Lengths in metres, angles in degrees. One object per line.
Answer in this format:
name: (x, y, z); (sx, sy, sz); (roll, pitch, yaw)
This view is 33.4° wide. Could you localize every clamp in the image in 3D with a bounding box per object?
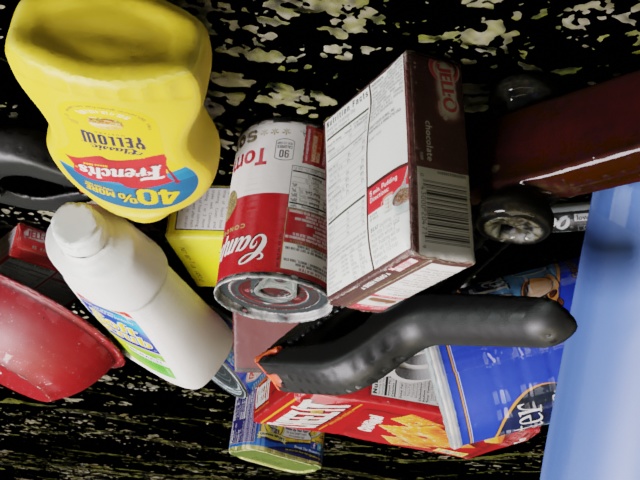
clamp: (-0.216, -0.050, 0.661); (0.171, 0.039, 0.120); (-2, 161, 12)
clamp: (0.052, 0.041, 0.592); (0.210, 0.164, 0.036); (-30, 110, 19)

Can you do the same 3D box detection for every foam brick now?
foam brick: (-0.032, 0.060, 0.760); (0.053, 0.051, 0.078); (0, -172, 2)

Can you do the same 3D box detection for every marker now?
marker: (0.141, -0.013, 0.676); (0.121, 0.020, 0.020); (-4, 154, 22)

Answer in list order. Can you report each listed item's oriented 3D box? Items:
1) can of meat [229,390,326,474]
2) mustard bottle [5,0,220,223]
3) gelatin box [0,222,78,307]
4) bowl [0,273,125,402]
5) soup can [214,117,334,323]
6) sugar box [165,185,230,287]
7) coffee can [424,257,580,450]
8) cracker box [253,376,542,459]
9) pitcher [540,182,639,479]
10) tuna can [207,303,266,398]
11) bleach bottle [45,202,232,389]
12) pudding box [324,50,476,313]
can of meat: (-0.040, 0.182, 1.072); (0.102, 0.084, 0.058); (23, 151, -32)
mustard bottle: (-0.104, -0.059, 0.587); (0.096, 0.058, 0.192); (7, 156, 1)
gelatin box: (-0.216, 0.021, 0.825); (0.073, 0.030, 0.089); (21, 152, -28)
bowl: (-0.233, 0.078, 0.817); (0.162, 0.055, 0.162); (23, 158, 10)
soup can: (-0.021, -0.011, 0.618); (0.068, 0.102, 0.068); (5, 156, 2)
sugar box: (-0.005, 0.001, 0.710); (0.176, 0.048, 0.093); (3, 158, 10)
coffee can: (0.141, 0.071, 0.701); (0.140, 0.103, 0.103); (-15, 153, 3)
cracker box: (0.063, 0.134, 0.923); (0.213, 0.072, 0.164); (11, 159, -11)
pitcher: (0.204, 0.077, 0.586); (0.148, 0.243, 0.145); (-9, -160, -40)
tuna can: (-0.082, 0.093, 0.897); (0.086, 0.033, 0.086); (37, 159, 17)
bleach bottle: (-0.133, 0.032, 0.739); (0.103, 0.068, 0.251); (29, 165, 18)
pudding box: (0.038, -0.028, 0.555); (0.039, 0.113, 0.090); (11, 156, -25)
